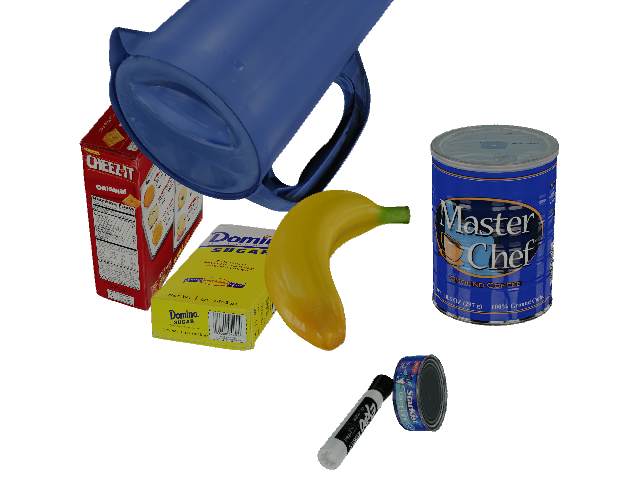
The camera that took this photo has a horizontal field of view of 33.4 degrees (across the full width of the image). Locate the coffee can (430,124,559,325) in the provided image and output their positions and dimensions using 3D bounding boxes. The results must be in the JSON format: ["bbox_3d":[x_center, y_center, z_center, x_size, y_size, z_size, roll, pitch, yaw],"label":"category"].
[{"bbox_3d":[0.143,-0.015,0.887,0.103,0.140,0.103,-3,23,1],"label":"coffee can"}]

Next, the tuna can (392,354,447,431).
[{"bbox_3d":[0.112,0.172,1.205,0.034,0.086,0.086,-5,-2,27],"label":"tuna can"}]

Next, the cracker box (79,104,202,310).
[{"bbox_3d":[-0.185,-0.059,1.133,0.072,0.214,0.164,15,44,10],"label":"cracker box"}]

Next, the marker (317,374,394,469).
[{"bbox_3d":[0.031,0.141,0.847,0.020,0.020,0.121,0,23,27],"label":"marker"}]

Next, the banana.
[{"bbox_3d":[0.002,0.007,0.631,0.070,0.037,0.197,3,24,15],"label":"banana"}]

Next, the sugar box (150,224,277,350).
[{"bbox_3d":[-0.080,0.038,0.982,0.093,0.048,0.176,7,26,12],"label":"sugar box"}]

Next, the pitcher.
[{"bbox_3d":[-0.031,-0.148,0.816,0.145,0.242,0.149,20,-34,28],"label":"pitcher"}]
